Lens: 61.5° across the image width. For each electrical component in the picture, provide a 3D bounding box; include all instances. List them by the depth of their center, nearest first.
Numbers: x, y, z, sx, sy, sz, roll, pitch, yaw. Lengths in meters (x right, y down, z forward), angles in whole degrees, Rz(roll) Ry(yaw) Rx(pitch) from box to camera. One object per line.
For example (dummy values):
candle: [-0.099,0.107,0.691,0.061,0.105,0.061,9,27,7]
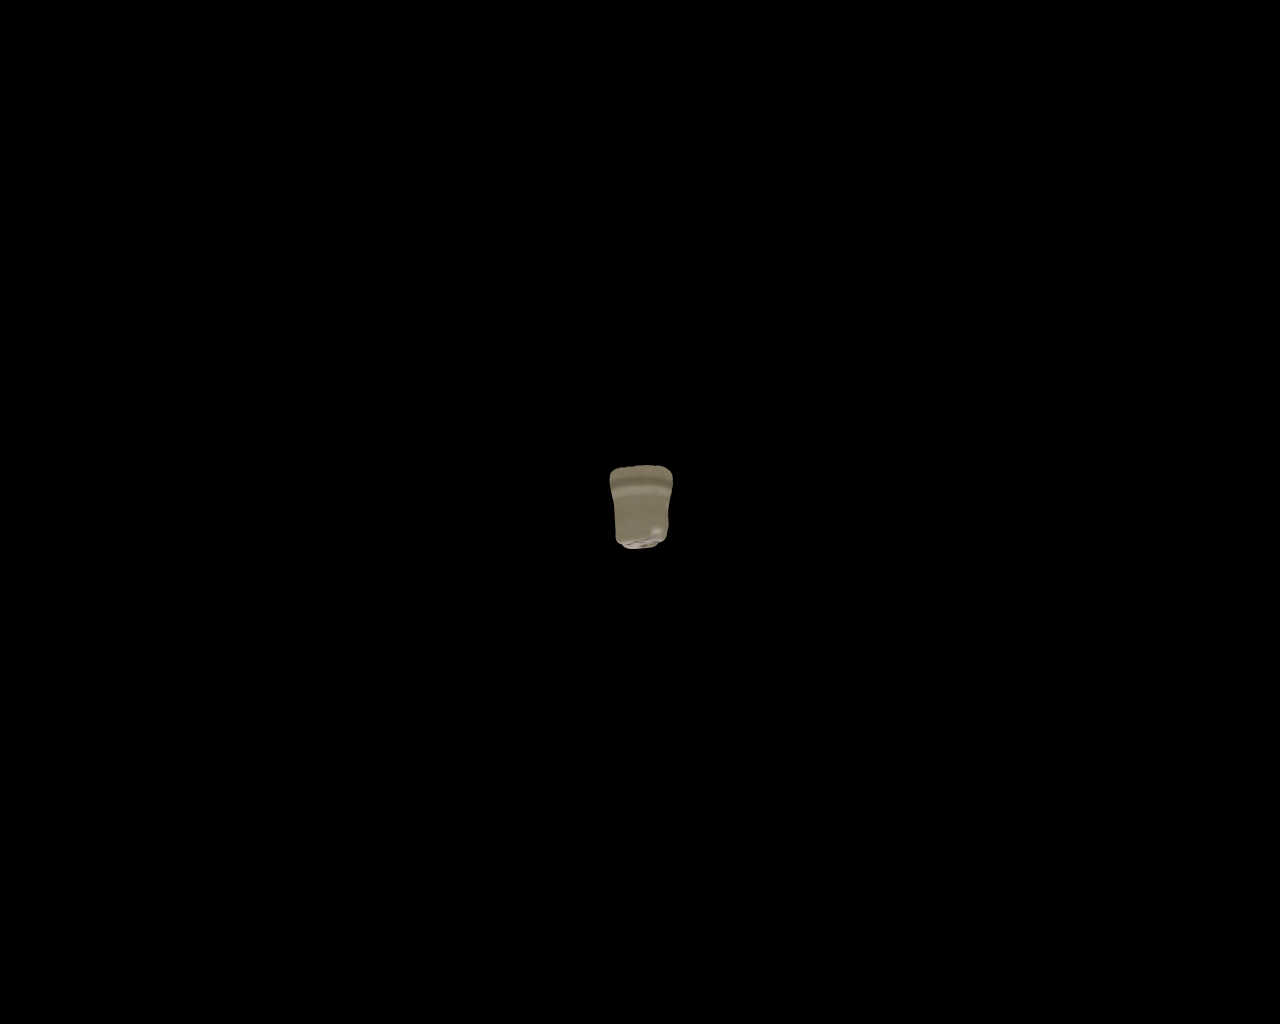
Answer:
electrical component: [0.001,-0.003,0.650,0.040,0.046,0.040,0,-11,0]
